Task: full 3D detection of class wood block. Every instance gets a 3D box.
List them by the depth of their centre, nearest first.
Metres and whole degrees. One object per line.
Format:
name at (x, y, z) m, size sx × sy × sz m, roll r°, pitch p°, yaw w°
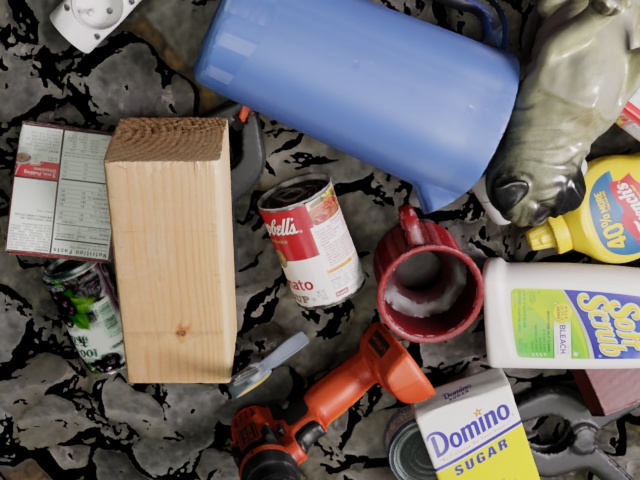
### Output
wood block at (-0.120, 0.010, 0.885) m, size 0.091 × 0.090 × 0.206 m, roll 0°, pitch 119°, yaw 0°

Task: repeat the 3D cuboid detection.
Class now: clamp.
clamp at (-0.091, -0.044, 0.928) m, size 0.120 × 0.039 × 0.172 m, roll 31°, pitch 112°, yaw -21°
clamp at (0.262, 0.180, 1.044) m, size 0.210 × 0.036 × 0.164 m, roll 12°, pitch 100°, yaw -5°

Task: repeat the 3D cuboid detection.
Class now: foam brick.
foam brick at (0.284, 0.128, 0.997) m, size 0.078 × 0.053 × 0.051 m, roll -22°, pitch 81°, yaw -3°

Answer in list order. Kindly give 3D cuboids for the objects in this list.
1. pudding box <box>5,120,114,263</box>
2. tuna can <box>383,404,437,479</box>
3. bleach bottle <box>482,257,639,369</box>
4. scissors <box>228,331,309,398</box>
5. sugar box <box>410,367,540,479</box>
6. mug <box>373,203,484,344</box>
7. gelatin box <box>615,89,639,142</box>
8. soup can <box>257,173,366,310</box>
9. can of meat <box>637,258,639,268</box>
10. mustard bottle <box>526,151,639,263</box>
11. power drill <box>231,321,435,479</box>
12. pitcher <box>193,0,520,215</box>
pudding box at (-0.213, -0.040, 0.902) m, size 0.090 × 0.039 × 0.113 m, roll 7°, pitch 92°, yaw -8°
tuna can at (0.106, 0.201, 1.043) m, size 0.086 × 0.034 × 0.086 m, roll -1°, pitch 112°, yaw -3°
bleach bottle at (0.274, 0.063, 0.943) m, size 0.251 × 0.068 × 0.102 m, roll -3°, pitch 103°, yaw 15°
scissors at (-0.043, 0.104, 0.923) m, size 0.096 × 0.202 × 0.016 m, roll -37°, pitch 84°, yaw -14°
sugar box at (0.155, 0.214, 1.007) m, size 0.093 × 0.048 × 0.176 m, roll -20°, pitch 113°, yaw 3°
mug at (0.088, 0.022, 0.945) m, size 0.093 × 0.081 × 0.117 m, roll -19°, pitch 112°, yaw 3°
gelatin box at (0.287, -0.127, 0.909) m, size 0.073 × 0.030 × 0.089 m, roll 34°, pitch 71°, yaw -16°
soup can at (-0.006, 0.001, 0.936) m, size 0.068 × 0.068 × 0.102 m, roll -19°, pitch 112°, yaw 3°
can of meat at (0.348, 0.032, 0.983) m, size 0.102 × 0.057 × 0.084 m, roll -20°, pitch 110°, yaw 4°
mustard bottle at (0.276, -0.033, 0.950) m, size 0.191 × 0.058 × 0.096 m, roll -21°, pitch 103°, yaw 4°
power drill at (0.007, 0.161, 0.949) m, size 0.187 × 0.184 × 0.057 m, roll -34°, pitch 111°, yaw -1°
pitcher at (0.031, -0.142, 0.860) m, size 0.242 × 0.149 × 0.145 m, roll 22°, pitch 130°, yaw -9°
